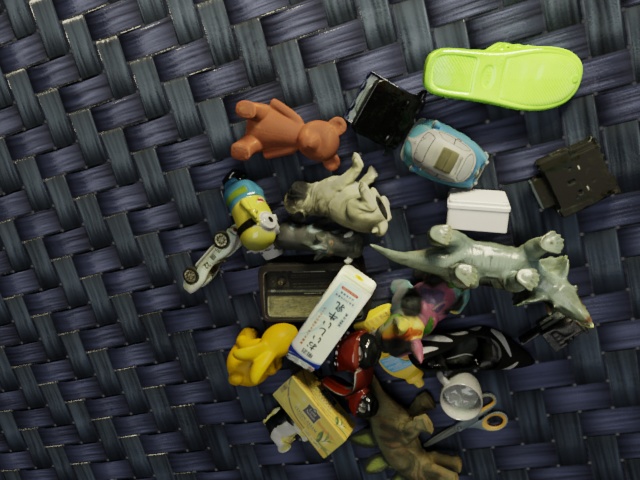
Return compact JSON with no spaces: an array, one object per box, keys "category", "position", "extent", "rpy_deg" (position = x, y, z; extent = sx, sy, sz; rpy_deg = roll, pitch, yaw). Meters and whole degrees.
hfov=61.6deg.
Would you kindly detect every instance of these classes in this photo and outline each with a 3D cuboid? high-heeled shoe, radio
[{"category":"high-heeled shoe","position":[0.301,0.232,1.061],"extent":[0.249,0.145,0.086],"rpy_deg":[9,108,13]},{"category":"radio","position":[-0.012,0.101,1.140],"extent":[0.230,0.073,0.131],"rpy_deg":[-3,105,13]}]

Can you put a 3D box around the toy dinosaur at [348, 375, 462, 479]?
[{"category":"toy dinosaur","position":[0.162,0.412,1.169],"extent":[0.199,0.105,0.471],"rpy_deg":[-27,86,23]}]

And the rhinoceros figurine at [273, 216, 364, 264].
[{"category":"rhinoceros figurine","position":[-0.002,-0.003,1.091],"extent":[0.191,0.112,0.073],"rpy_deg":[9,105,20]}]

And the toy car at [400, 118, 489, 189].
[{"category":"toy car","position":[0.229,-0.152,0.998],"extent":[0.162,0.103,0.109],"rpy_deg":[30,111,7]}]

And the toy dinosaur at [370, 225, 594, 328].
[{"category":"toy dinosaur","position":[0.298,0.048,0.984],"extent":[0.405,0.192,0.131],"rpy_deg":[13,74,10]}]

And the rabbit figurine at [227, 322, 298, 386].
[{"category":"rabbit figurine","position":[-0.126,0.236,1.159],"extent":[0.173,0.162,0.122],"rpy_deg":[-37,84,25]}]

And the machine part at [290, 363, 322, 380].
[{"category":"machine part","position":[-0.029,0.266,1.210],"extent":[0.084,0.039,0.138],"rpy_deg":[13,109,16]}]

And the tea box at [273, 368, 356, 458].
[{"category":"tea box","position":[-0.010,0.361,1.142],"extent":[0.170,0.098,0.068],"rpy_deg":[47,105,10]}]

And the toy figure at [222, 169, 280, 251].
[{"category":"toy figure","position":[-0.145,-0.059,1.098],"extent":[0.180,0.082,0.089],"rpy_deg":[55,129,27]}]

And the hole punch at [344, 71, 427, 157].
[{"category":"hole punch","position":[0.117,-0.245,1.018],"extent":[0.115,0.092,0.142],"rpy_deg":[22,109,-25]}]

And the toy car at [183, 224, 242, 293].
[{"category":"toy car","position":[-0.229,0.037,1.177],"extent":[0.056,0.073,0.201],"rpy_deg":[45,110,3]}]

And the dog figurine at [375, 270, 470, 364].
[{"category":"dog figurine","position":[0.197,0.141,1.024],"extent":[0.192,0.219,0.108],"rpy_deg":[-27,101,20]}]

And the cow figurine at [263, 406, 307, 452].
[{"category":"cow figurine","position":[-0.049,0.410,1.241],"extent":[0.167,0.068,0.098],"rpy_deg":[-37,88,19]}]

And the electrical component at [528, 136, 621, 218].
[{"category":"electrical component","position":[0.454,-0.109,0.977],"extent":[0.134,0.058,0.115],"rpy_deg":[-27,95,19]}]

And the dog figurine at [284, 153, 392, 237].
[{"category":"dog figurine","position":[0.029,-0.056,1.052],"extent":[0.191,0.121,0.172],"rpy_deg":[-27,54,22]}]

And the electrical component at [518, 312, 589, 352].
[{"category":"electrical component","position":[0.452,0.180,1.046],"extent":[0.119,0.075,0.048],"rpy_deg":[-40,92,16]}]

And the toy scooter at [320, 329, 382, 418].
[{"category":"toy scooter","position":[0.058,0.272,1.122],"extent":[0.135,0.075,0.183],"rpy_deg":[3,94,39]}]

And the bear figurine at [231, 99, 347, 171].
[{"category":"bear figurine","position":[-0.056,-0.198,1.045],"extent":[0.196,0.132,0.120],"rpy_deg":[20,113,14]}]

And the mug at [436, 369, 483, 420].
[{"category":"mug","position":[0.281,0.300,1.105],"extent":[0.109,0.107,0.081],"rpy_deg":[41,109,5]}]
